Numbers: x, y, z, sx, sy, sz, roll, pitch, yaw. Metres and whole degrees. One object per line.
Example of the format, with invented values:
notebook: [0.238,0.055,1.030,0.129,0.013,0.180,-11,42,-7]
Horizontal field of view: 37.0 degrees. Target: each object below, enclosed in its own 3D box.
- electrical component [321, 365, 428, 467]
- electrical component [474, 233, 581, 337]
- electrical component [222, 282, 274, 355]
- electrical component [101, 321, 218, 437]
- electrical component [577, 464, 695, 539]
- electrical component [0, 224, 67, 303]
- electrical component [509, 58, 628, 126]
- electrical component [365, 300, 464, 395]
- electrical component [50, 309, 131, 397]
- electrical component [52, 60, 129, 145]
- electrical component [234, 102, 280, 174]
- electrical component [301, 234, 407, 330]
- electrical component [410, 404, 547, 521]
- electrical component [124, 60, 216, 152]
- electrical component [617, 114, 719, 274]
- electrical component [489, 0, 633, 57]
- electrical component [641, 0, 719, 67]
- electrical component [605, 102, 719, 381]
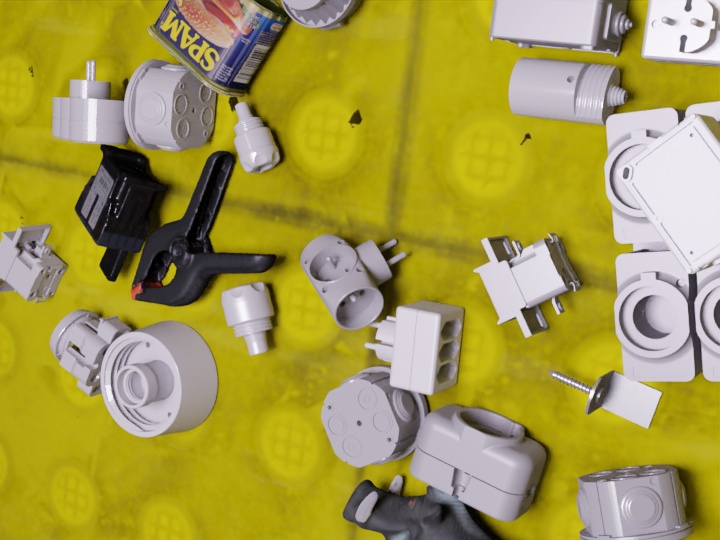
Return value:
electrical component: [0.012,0.122,0.893,0.080,0.051,0.080,3,97,30]
electrical component: [0.129,0.006,0.818,0.064,0.042,0.081,-28,81,26]
electrical component: [-0.097,0.044,0.953,0.043,0.043,0.062,-15,88,31]
electrical component: [-0.194,0.104,1.006,0.108,0.060,0.108,3,96,30]
electrical component: [0.196,0.171,0.774,0.080,0.080,0.051,-12,84,31]
electrical component: [-0.336,-0.004,1.090,0.064,0.042,0.081,40,114,19]
electrical component: [0.155,-0.130,0.787,0.081,0.043,0.043,12,101,29]
electrical component: [0.038,0.059,0.873,0.077,0.047,0.065,10,100,29]
electrical component: [-0.263,0.074,1.046,0.057,0.058,0.078,34,111,20]
electrical component: [-0.248,-0.155,0.988,0.138,0.052,0.073,-161,73,-63]
electrical component: [-0.094,-0.117,0.941,0.035,0.035,0.061,-26,79,30]
electrical component: [0.000,0.000,0.885,0.079,0.044,0.077,-30,44,-4]
electrical component: [0.094,0.146,0.845,0.095,0.054,0.059,23,106,27]
electrical component: [-0.168,-0.145,0.956,0.051,0.080,0.080,12,101,24]
electrical component: [0.219,-0.043,0.676,0.062,0.061,0.096,-39,75,27]
electrical component: [0.151,-0.189,0.773,0.096,0.062,0.061,12,101,29]
electrical component: [0.224,-0.164,0.723,0.066,0.077,0.047,11,101,29]
electrical component: [0.233,-0.019,0.743,0.105,0.060,0.186,-3,93,31]
